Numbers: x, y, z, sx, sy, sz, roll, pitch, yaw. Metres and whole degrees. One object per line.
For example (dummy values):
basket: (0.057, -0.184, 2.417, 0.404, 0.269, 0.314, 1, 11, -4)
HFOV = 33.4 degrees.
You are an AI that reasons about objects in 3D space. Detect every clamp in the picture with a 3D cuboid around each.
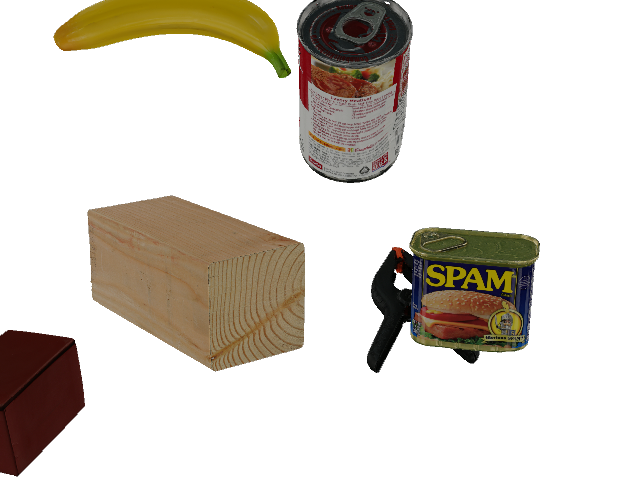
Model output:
clamp: (0.110, 0.077, 1.180, 0.120, 0.171, 0.039, 5, -43, -5)

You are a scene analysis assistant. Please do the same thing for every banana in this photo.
banana: (-0.120, -0.181, 0.892, 0.198, 0.069, 0.037, 6, -34, 0)

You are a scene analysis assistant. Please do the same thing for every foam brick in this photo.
foam brick: (-0.191, 0.099, 0.665, 0.053, 0.051, 0.078, 7, 29, 21)

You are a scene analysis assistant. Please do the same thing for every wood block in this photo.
wood block: (-0.109, 0.029, 0.901, 0.090, 0.090, 0.206, -12, 20, -36)

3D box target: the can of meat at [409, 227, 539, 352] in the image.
can of meat: (0.123, 0.041, 0.865, 0.102, 0.084, 0.057, 5, 23, 11)

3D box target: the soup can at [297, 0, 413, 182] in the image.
soup can: (0.020, -0.093, 0.662, 0.068, 0.068, 0.102, 0, -39, 0)
